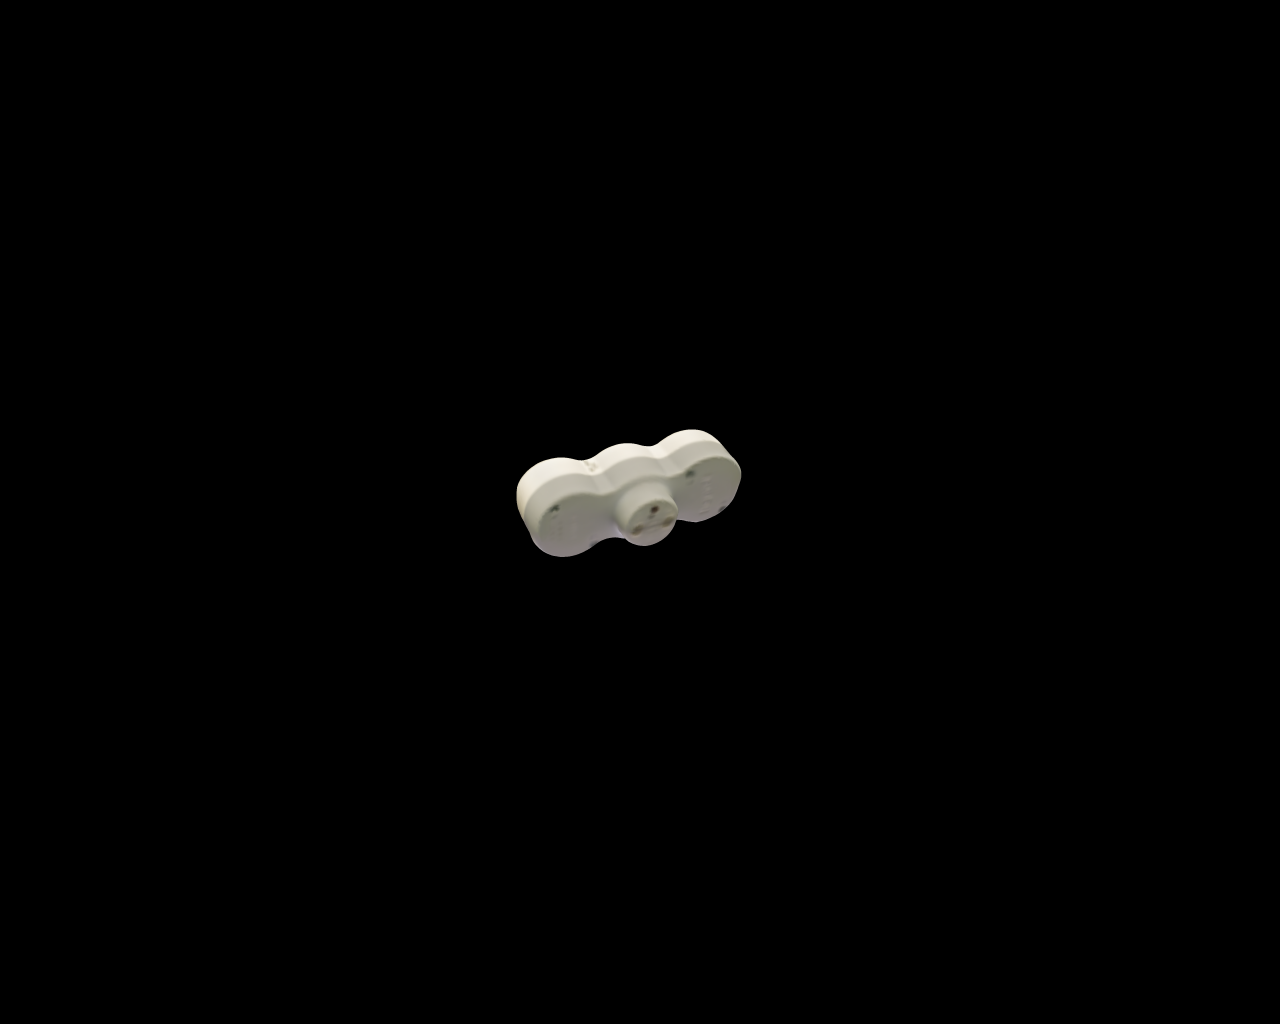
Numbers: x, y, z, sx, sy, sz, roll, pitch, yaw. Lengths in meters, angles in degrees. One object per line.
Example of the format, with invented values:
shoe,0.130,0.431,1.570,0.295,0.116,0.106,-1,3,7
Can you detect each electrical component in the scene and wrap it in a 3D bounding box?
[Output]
electrical component,0.001,-0.003,0.650,0.138,0.052,0.074,-14,40,-17
